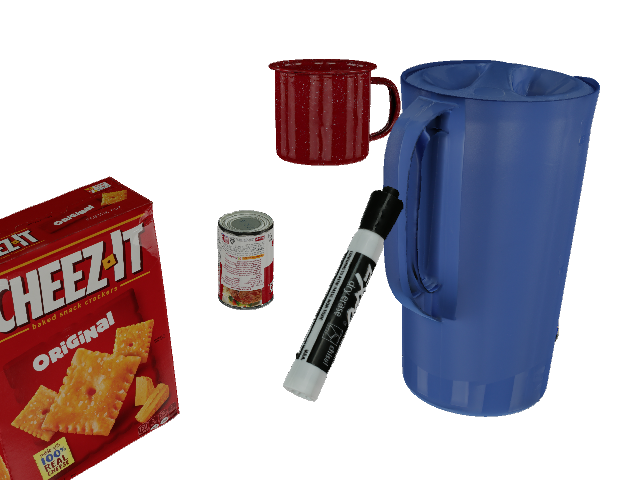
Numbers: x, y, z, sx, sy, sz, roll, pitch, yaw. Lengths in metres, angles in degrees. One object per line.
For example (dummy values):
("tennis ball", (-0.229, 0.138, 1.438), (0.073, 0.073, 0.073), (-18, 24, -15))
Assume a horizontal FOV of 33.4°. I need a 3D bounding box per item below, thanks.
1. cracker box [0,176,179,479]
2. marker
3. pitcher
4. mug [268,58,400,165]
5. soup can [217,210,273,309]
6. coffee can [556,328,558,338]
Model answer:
("cracker box", (-0.201, 0.080, 0.841), (0.163, 0.214, 0.072), (-27, 38, -36))
("marker", (0.014, 0.026, 0.558), (0.020, 0.121, 0.020), (23, -15, 7))
("pitcher", (0.110, 0.000, 0.753), (0.149, 0.243, 0.145), (1, 20, -3))
("mug", (0.013, -0.112, 0.926), (0.117, 0.081, 0.093), (-5, 16, -18))
("soup can", (-0.090, 0.023, 1.280), (0.068, 0.102, 0.068), (1, 25, -1))
("coffee can", (0.176, 0.026, 1.010), (0.103, 0.140, 0.103), (-4, 29, 2))
